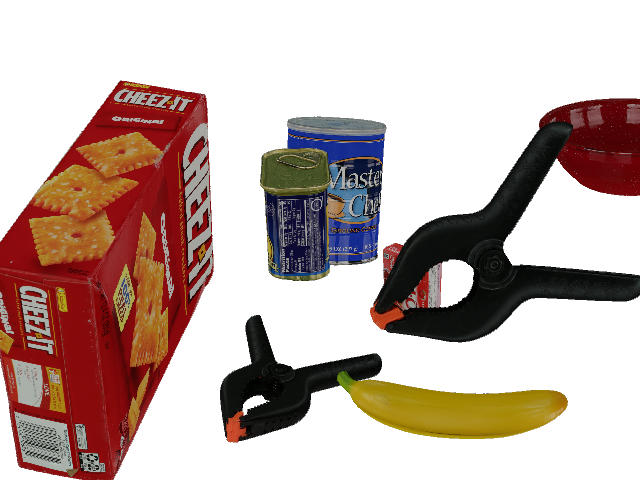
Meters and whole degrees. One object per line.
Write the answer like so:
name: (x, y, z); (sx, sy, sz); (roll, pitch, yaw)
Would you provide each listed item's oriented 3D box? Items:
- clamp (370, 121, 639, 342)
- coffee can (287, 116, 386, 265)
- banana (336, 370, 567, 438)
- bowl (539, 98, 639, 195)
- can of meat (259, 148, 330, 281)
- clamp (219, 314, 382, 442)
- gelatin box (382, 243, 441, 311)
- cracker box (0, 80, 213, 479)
clamp: (0.116, 0.019, 0.666); (0.171, 0.120, 0.039); (-36, -5, 5)
coffee can: (0.013, -0.054, 1.117); (0.103, 0.140, 0.103); (3, 13, -1)
banana: (0.111, 0.136, 0.887); (0.198, 0.037, 0.069); (7, 33, 0)
bowl: (0.282, -0.083, 0.979); (0.162, 0.055, 0.162); (-3, 24, 1)
can of meat: (-0.020, -0.023, 0.902); (0.057, 0.084, 0.102); (-2, 23, -1)
clamp: (-0.034, 0.149, 1.120); (0.165, 0.036, 0.209); (12, 26, 14)
gelatin box: (0.114, 0.055, 1.332); (0.073, 0.089, 0.030); (22, 35, 39)
cracker box: (-0.129, 0.021, 0.686); (0.072, 0.164, 0.213); (9, 37, 8)
